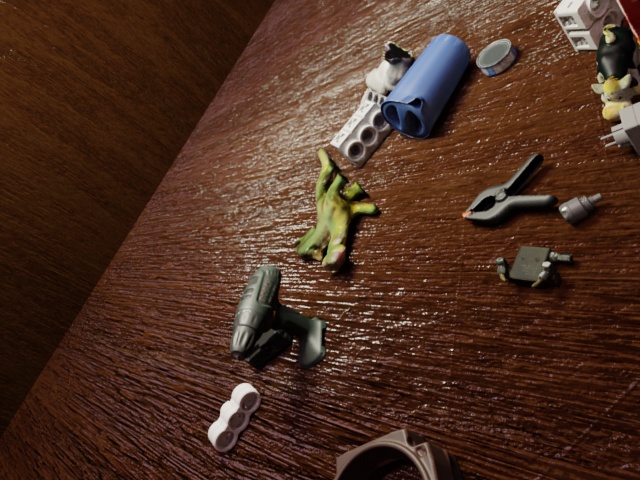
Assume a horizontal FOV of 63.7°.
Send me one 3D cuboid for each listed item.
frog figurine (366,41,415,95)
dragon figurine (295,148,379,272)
[{"bbox_3d":[0.199,-0.463,1.460,0.155,0.123,0.141,108,161,-47],"label":"frog figurine"},{"bbox_3d":[0.004,-0.064,1.270,0.241,0.121,0.418,-52,29,13],"label":"dragon figurine"}]
